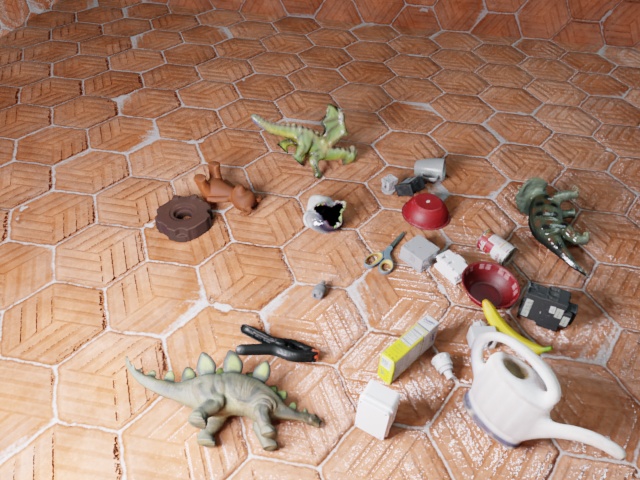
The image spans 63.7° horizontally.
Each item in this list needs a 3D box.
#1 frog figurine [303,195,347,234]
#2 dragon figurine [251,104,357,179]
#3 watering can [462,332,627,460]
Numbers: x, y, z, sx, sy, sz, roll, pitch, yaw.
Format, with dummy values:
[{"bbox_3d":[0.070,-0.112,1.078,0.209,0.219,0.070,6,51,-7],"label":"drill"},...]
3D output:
[{"bbox_3d":[0.005,-0.083,1.643,0.138,0.121,0.160,-30,15,-20],"label":"frog figurine"},{"bbox_3d":[-0.020,-0.374,1.801,0.242,0.405,0.124,-46,32,6],"label":"dragon figurine"},{"bbox_3d":[0.436,0.358,1.085,0.104,0.220,0.354,-5,40,-36],"label":"watering can"}]
